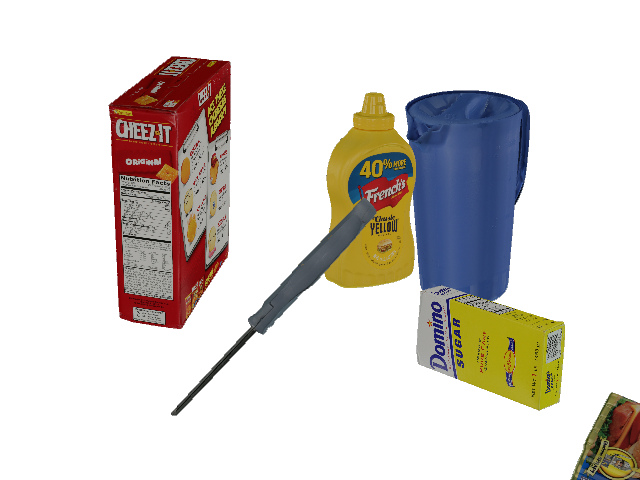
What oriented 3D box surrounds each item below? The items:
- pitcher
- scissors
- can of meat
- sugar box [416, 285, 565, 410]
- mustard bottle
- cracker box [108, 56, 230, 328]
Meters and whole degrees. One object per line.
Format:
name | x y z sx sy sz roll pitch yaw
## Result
pitcher | 0.178 -0.053 1.271 0.149 0.243 0.145 -1 24 5
scissors | -0.032 0.047 0.716 0.016 0.201 0.096 43 -6 -1
can of meat | 0.237 0.168 0.787 0.084 0.057 0.101 21 40 22
sugar box | 0.185 0.116 1.187 0.177 0.093 0.048 15 19 43
mustard bottle | 0.052 -0.052 1.074 0.096 0.192 0.058 -8 18 -29
cracker box | -0.139 -0.049 1.012 0.072 0.214 0.164 7 26 10
